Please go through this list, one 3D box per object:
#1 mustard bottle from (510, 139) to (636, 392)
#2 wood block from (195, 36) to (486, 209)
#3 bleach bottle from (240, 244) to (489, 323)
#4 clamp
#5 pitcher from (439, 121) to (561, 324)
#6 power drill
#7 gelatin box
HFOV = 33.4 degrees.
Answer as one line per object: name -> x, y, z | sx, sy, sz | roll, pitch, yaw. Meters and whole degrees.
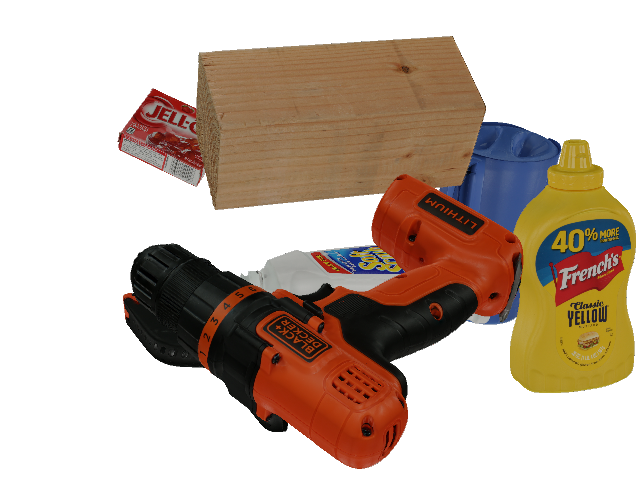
mustard bottle -> 0.195, 0.018, 0.820 | 0.096, 0.192, 0.058 | -6, 16, -12
wood block -> 0.012, -0.094, 0.840 | 0.206, 0.091, 0.090 | -6, -38, -14
bleach bottle -> 0.045, 0.045, 1.100 | 0.250, 0.068, 0.102 | -3, 29, -10
clamp -> -0.075, 0.080, 0.933 | 0.210, 0.036, 0.164 | 19, 36, 26
pitcher -> 0.211, -0.017, 1.346 | 0.149, 0.243, 0.145 | 4, 26, -1
power drill -> 0.011, 0.029, 0.606 | 0.185, 0.057, 0.187 | 34, 46, 28
gelatin box -> -0.144, -0.103, 1.054 | 0.089, 0.073, 0.030 | 26, -41, 1
